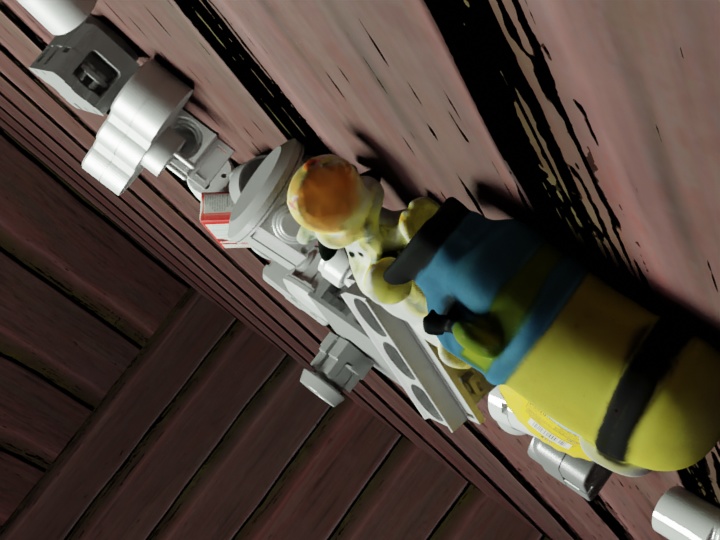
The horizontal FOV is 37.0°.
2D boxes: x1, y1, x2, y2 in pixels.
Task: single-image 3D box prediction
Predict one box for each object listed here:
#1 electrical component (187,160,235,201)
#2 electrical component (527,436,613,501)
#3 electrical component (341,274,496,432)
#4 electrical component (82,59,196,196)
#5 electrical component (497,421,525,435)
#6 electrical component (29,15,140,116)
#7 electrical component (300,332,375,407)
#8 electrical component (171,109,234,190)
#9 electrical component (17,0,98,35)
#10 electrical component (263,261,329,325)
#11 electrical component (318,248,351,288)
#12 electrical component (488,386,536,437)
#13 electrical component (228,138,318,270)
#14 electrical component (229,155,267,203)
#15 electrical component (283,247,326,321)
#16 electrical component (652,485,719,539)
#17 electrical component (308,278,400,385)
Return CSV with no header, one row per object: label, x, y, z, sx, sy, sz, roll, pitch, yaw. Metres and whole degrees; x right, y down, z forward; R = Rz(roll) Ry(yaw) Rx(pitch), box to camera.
electrical component,-0.131,-0.078,0.981,0.045,0.045,0.055,35,171,15
electrical component,0.182,0.151,0.909,0.059,0.053,0.095,33,171,26
electrical component,0.050,0.048,0.785,0.121,0.063,0.079,57,163,-19
electrical component,-0.161,-0.098,0.838,0.074,0.052,0.138,38,144,-8
electrical component,0.143,0.121,0.941,0.043,0.043,0.081,36,171,8
electrical component,-0.211,-0.160,0.833,0.050,0.055,0.089,42,170,-30
electrical component,-0.024,0.096,1.021,0.048,0.055,0.066,42,170,-26
electrical component,-0.153,-0.108,0.923,0.081,0.042,0.064,38,172,-3
electrical component,-0.212,-0.195,0.694,0.043,0.043,0.081,29,168,44
electrical component,-0.056,0.014,1.148,0.089,0.050,0.055,38,171,0
electrical component,0.000,0.000,0.871,0.055,0.045,0.045,36,171,10
electrical component,0.136,0.101,0.837,0.047,0.055,0.055,24,164,44
electrical component,-0.050,-0.044,0.726,0.051,0.080,0.080,34,173,-16
electrical component,-0.081,-0.066,0.850,0.043,0.043,0.081,39,171,-12
electrical component,-0.033,0.017,1.075,0.080,0.051,0.080,36,171,6
electrical component,0.282,0.212,0.868,0.081,0.043,0.043,28,167,47
electrical component,0.031,0.054,0.981,0.105,0.060,0.186,34,171,19
